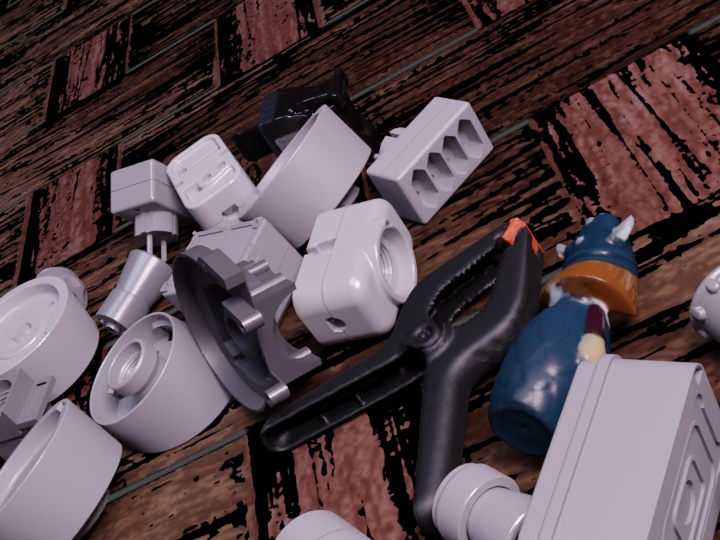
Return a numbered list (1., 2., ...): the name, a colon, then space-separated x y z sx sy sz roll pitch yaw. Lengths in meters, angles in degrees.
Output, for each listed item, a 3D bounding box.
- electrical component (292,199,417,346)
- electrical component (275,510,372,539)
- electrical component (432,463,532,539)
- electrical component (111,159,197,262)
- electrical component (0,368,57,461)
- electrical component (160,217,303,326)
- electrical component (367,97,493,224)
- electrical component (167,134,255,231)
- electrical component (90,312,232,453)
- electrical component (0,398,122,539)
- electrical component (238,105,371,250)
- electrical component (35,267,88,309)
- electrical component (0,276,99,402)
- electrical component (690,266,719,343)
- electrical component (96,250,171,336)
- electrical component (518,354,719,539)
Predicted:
1. electrical component: 0.000 0.000 0.731 0.059 0.053 0.095 -13 41 28
2. electrical component: -0.016 0.158 0.564 0.055 0.055 0.047 -45 33 -13
3. electrical component: 0.069 0.126 0.539 0.045 0.045 0.055 -48 37 -17
4. electrical component: -0.175 -0.045 0.922 0.047 0.066 0.076 -14 69 26
5. electrical component: -0.256 0.113 0.801 0.081 0.063 0.042 -18 40 23
6. electrical component: -0.096 0.008 0.799 0.096 0.061 0.061 -9 46 41
7. electrical component: 0.040 -0.085 0.802 0.083 0.047 0.076 -48 37 -17
8. electrical component: -0.115 -0.063 0.891 0.054 0.059 0.095 -36 36 -1
9. electrical component: -0.143 0.080 0.767 0.099 0.064 0.099 -31 38 28
10. electrical component: -0.202 0.147 0.713 0.108 0.060 0.108 -45 18 19
11. electrical component: -0.036 -0.064 0.812 0.108 0.060 0.108 -50 11 13
12. electrical component: -0.264 0.017 0.935 0.043 0.043 0.062 -42 35 -9
13. electrical component: -0.260 0.065 0.862 0.108 0.060 0.108 -22 38 18
14. electrical component: 0.203 0.026 0.547 0.048 0.048 0.062 -37 42 -2
15. electrical component: -0.183 0.022 0.867 0.044 0.044 0.065 5 56 42
16. electrical component: 0.124 0.103 0.493 0.057 0.078 0.113 0 48 36
